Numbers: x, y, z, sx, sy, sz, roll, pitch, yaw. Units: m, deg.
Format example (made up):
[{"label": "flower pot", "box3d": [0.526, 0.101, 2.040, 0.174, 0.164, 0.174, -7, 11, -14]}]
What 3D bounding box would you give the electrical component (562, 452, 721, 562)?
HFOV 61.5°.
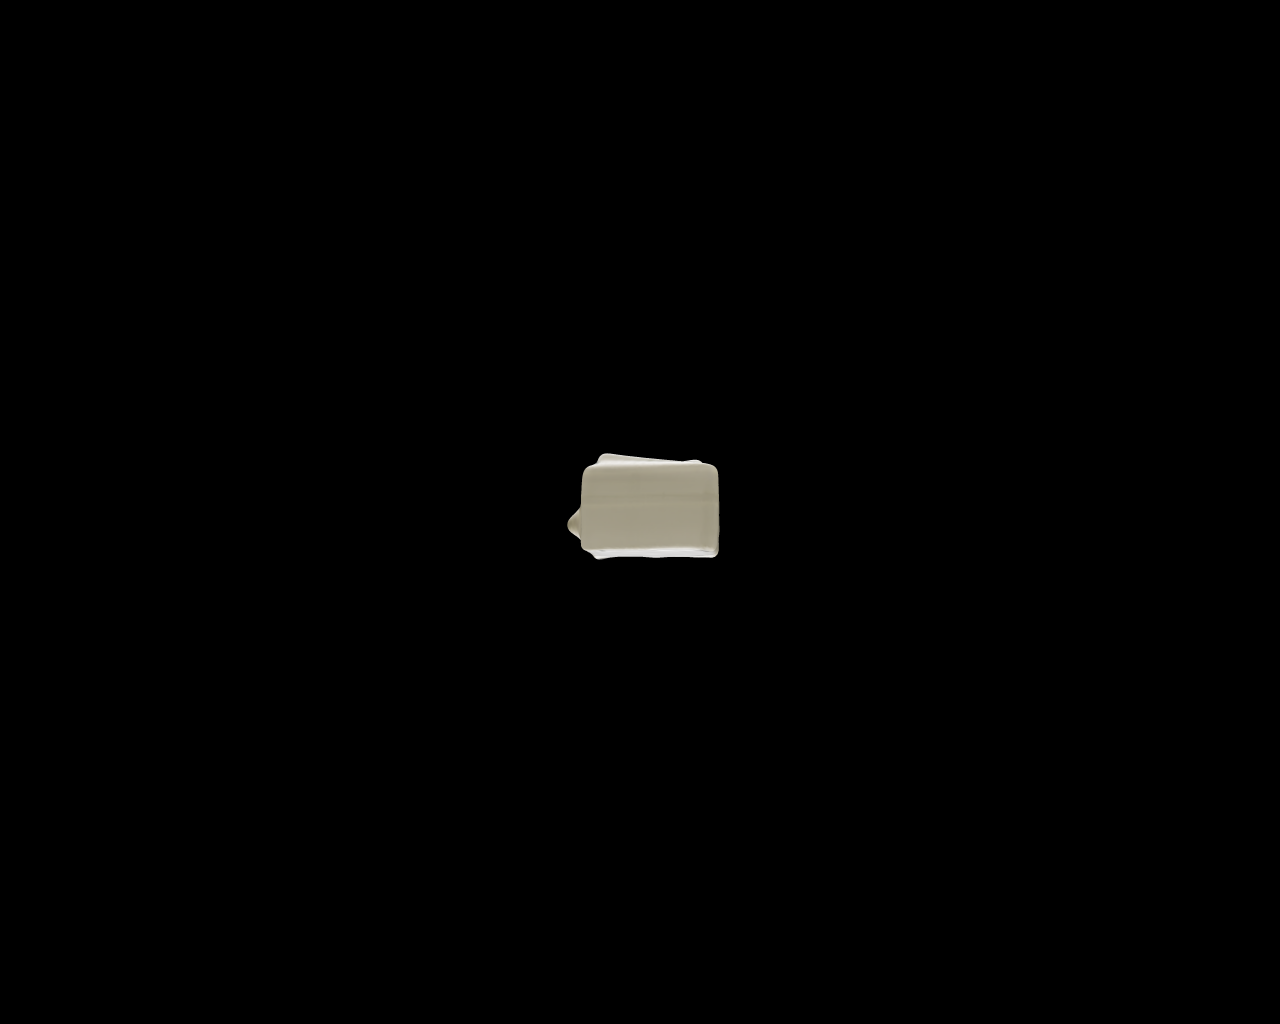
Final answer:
[{"label": "electrical component", "box3d": [0.001, -0.003, 0.650, 0.096, 0.061, 0.061, -1, -7, 5]}]
